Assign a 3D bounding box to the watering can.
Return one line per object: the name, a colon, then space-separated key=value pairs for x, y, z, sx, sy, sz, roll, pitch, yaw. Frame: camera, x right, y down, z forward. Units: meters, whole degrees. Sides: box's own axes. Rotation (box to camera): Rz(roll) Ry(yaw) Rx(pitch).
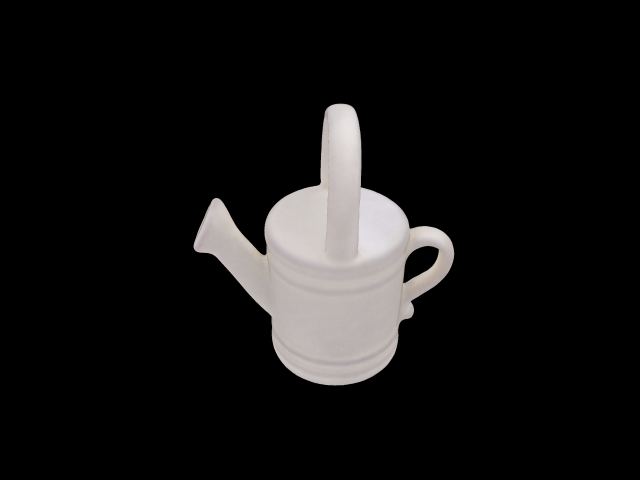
watering can: x=0.004 y=0.003 z=0.398 sx=0.173 sy=0.194 sz=0.100 roll=-14 pitch=39 yaw=-17
